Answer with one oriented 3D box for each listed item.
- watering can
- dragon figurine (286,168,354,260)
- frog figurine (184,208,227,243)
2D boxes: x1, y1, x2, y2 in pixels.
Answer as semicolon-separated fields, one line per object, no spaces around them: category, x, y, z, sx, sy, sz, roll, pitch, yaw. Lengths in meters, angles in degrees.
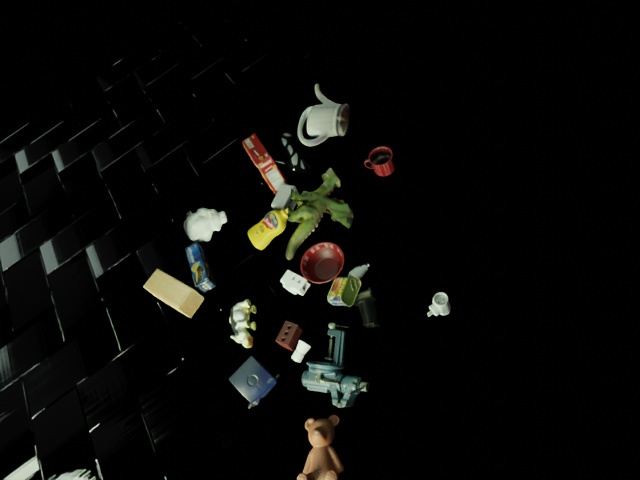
watering can;0.026;-0.540;2.184;0.224;0.102;0.355;3;61;22
dragon figurine;0.006;-0.095;1.885;0.243;0.119;0.420;3;58;-1
frog figurine;-0.453;-0.061;2.058;0.159;0.123;0.137;-5;90;9
